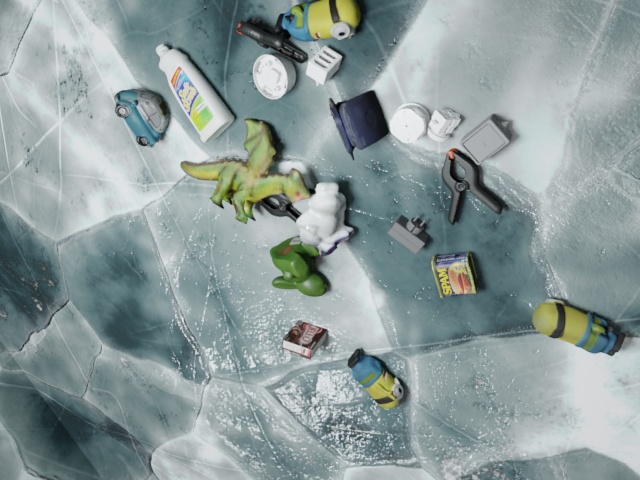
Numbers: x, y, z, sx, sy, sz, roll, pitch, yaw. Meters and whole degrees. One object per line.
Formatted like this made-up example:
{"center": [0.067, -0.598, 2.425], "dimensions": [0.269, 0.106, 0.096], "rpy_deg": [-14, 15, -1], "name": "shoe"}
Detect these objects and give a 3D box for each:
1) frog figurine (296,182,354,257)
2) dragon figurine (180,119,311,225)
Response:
{"center": [0.004, -0.062, 1.226], "dimensions": [0.138, 0.157, 0.124], "rpy_deg": [-27, 26, -17], "name": "frog figurine"}
{"center": [-0.192, -0.189, 1.295], "dimensions": [0.414, 0.240, 0.122], "rpy_deg": [36, 15, 25], "name": "dragon figurine"}
